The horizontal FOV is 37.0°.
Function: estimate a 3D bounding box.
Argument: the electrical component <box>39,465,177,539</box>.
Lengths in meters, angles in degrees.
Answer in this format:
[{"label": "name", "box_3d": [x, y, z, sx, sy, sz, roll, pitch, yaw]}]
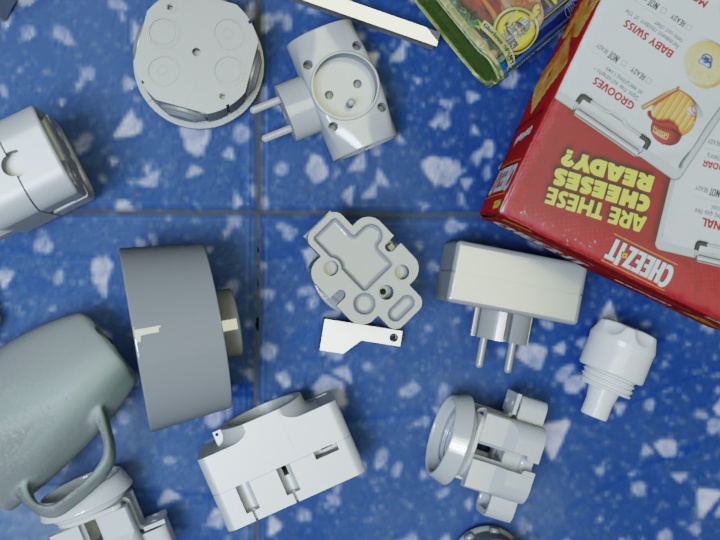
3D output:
[{"label": "electrical component", "box_3d": [-0.157, 0.154, 0.647, 0.078, 0.058, 0.057, -21, 96, -5]}]

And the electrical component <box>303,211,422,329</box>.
[{"label": "electrical component", "box_3d": [0.000, 0.000, 0.662, 0.058, 0.057, 0.078, -44, 95, -4]}]

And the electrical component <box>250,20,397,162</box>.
[{"label": "electrical component", "box_3d": [-0.028, -0.104, 0.664, 0.079, 0.044, 0.077, -22, 93, -5]}]

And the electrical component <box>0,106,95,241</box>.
[{"label": "electrical component", "box_3d": [-0.196, -0.054, 0.621, 0.059, 0.095, 0.053, -27, 94, -5]}]

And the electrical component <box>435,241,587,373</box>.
[{"label": "electrical component", "box_3d": [0.090, 0.026, 0.676, 0.083, 0.047, 0.075, 11, 89, -6]}]

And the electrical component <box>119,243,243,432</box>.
[{"label": "electrical component", "box_3d": [-0.102, 0.036, 0.629, 0.060, 0.108, 0.108, -10, 92, -12]}]

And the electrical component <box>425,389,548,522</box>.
[{"label": "electrical component", "box_3d": [0.076, 0.111, 0.671, 0.057, 0.058, 0.078, 18, 89, -9]}]

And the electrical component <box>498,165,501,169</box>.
[{"label": "electrical component", "box_3d": [0.121, -0.056, 0.680, 0.045, 0.045, 0.055, -37, 94, -4]}]

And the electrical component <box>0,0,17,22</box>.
[{"label": "electrical component", "box_3d": [-0.248, -0.197, 0.608, 0.109, 0.109, 0.056, 29, 90, -6]}]

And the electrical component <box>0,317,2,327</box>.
[{"label": "electrical component", "box_3d": [-0.258, 0.039, 0.635, 0.078, 0.057, 0.058, -24, 93, -5]}]

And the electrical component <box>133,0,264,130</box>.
[{"label": "electrical component", "box_3d": [-0.098, -0.127, 0.653, 0.080, 0.051, 0.080, 0, 91, -6]}]

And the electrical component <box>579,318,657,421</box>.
[{"label": "electrical component", "box_3d": [0.160, 0.065, 0.686, 0.043, 0.043, 0.062, 22, 90, -6]}]

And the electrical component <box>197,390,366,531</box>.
[{"label": "electrical component", "box_3d": [-0.050, 0.112, 0.661, 0.089, 0.050, 0.055, -23, 93, -5]}]

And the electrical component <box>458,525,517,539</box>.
[{"label": "electrical component", "box_3d": [0.084, 0.189, 0.670, 0.048, 0.062, 0.048, 0, 91, -6]}]
